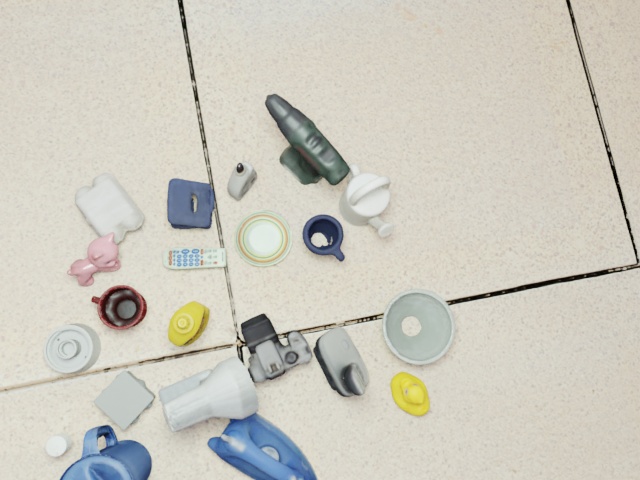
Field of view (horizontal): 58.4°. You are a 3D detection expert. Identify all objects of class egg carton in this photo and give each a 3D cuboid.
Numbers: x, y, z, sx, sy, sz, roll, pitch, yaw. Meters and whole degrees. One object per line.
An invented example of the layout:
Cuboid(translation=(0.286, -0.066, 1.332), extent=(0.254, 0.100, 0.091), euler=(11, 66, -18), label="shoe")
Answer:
Cuboid(translation=(-0.465, -0.068, 1.261), extent=(0.107, 0.069, 0.150), euler=(-39, 87, -11), label="egg carton")

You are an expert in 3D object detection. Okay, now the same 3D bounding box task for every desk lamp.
Cuboid(translation=(-0.227, 0.321, 1.151), extent=(0.203, 0.213, 0.118), euler=(-22, 83, -9), label="desk lamp")

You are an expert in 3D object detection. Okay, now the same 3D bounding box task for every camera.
Cuboid(translation=(-0.104, 0.224, 1.238), extent=(0.143, 0.100, 0.137), euler=(-24, 84, -10), label="camera")

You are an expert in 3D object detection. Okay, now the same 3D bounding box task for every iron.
Cuboid(translation=(-0.103, 0.455, 1.179), extent=(0.258, 0.141, 0.119), euler=(32, 79, 0), label="iron")

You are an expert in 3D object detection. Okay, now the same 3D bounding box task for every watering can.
Cuboid(translation=(0.109, -0.092, 1.266), extent=(0.173, 0.194, 0.101), euler=(43, 79, 2), label="watering can")

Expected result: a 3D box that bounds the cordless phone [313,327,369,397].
Cuboid(translation=(0.053, 0.259, 1.207), extent=(0.094, 0.185, 0.147), euler=(-30, 85, -10), label="cordless phone")

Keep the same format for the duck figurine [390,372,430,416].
Cuboid(translation=(0.206, 0.342, 1.261), extent=(0.077, 0.086, 0.104), euler=(-36, 86, -10), label="duck figurine")

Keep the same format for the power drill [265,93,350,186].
Cuboid(translation=(-0.037, -0.202, 1.261), extent=(0.229, 0.208, 0.076), euler=(43, 79, 2), label="power drill")

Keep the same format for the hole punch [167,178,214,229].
Cuboid(translation=(-0.286, -0.081, 1.272), extent=(0.101, 0.091, 0.109), euler=(0, 81, -6), label="hole punch")

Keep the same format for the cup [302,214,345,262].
Cuboid(translation=(0.012, 0.005, 1.290), extent=(0.092, 0.095, 0.118), euler=(-39, 87, -11), label="cup")

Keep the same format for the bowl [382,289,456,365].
Cuboid(translation=(0.215, 0.196, 1.292), extent=(0.167, 0.074, 0.167), euler=(1, 81, -6), label="bowl")

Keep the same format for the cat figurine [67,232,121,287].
Cuboid(translation=(-0.477, 0.040, 1.217), extent=(0.128, 0.117, 0.067), euler=(-33, 85, -10), label="cat figurine")

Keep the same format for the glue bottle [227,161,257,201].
Cuboid(translation=(-0.171, -0.140, 1.253), extent=(0.037, 0.173, 0.078), euler=(38, 79, 1), label="glue bottle")
